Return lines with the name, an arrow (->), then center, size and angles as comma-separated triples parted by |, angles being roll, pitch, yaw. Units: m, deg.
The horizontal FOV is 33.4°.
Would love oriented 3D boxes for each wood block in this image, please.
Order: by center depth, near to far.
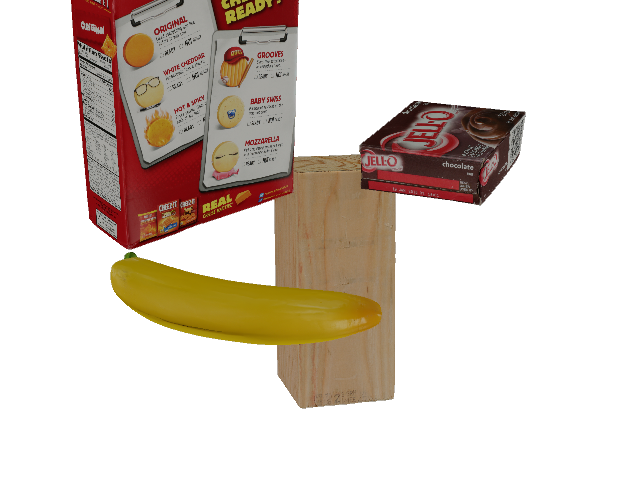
wood block -> 0.012, 0.033, 0.945 | 0.090, 0.206, 0.091 | -4, 13, -14

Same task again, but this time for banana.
banana -> -0.062, 0.036, 0.679 | 0.198, 0.037, 0.069 | 12, 33, 24

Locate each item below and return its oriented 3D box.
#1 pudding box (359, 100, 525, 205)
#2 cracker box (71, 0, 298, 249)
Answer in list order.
pudding box -> 0.089, -0.065, 0.768 | 0.090, 0.039, 0.113 | 10, 25, 23
cracker box -> -0.099, -0.120, 0.806 | 0.163, 0.214, 0.072 | -21, 36, -36
